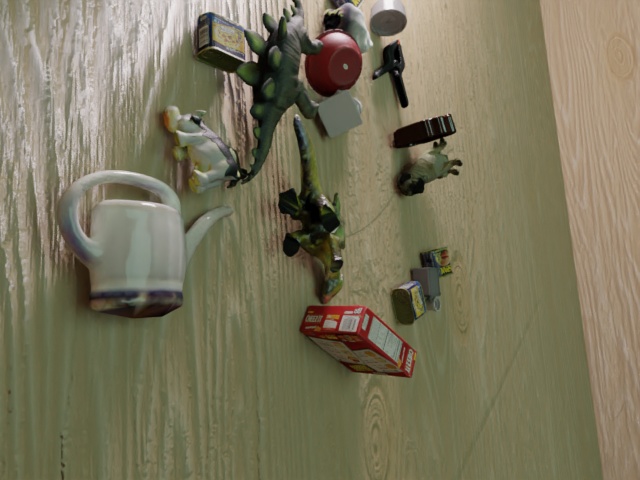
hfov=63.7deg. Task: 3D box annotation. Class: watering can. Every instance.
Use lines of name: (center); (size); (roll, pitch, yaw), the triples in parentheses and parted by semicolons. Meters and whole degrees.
watering can: (-0.253, 0.010, 0.826); (0.103, 0.226, 0.346); (-11, -12, 32)

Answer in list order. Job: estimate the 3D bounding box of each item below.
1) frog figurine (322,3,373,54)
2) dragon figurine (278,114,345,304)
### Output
frog figurine: (0.091, -0.532, 1.334); (0.159, 0.140, 0.120); (7, -32, -37)
dragon figurine: (0.003, -0.057, 1.133); (0.122, 0.410, 0.243); (-3, 2, 13)
